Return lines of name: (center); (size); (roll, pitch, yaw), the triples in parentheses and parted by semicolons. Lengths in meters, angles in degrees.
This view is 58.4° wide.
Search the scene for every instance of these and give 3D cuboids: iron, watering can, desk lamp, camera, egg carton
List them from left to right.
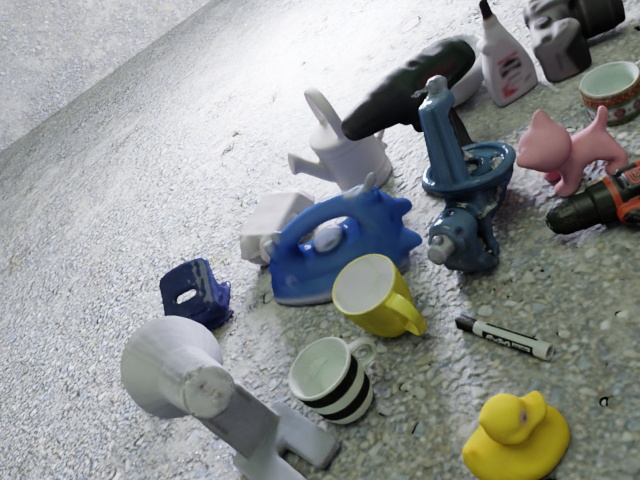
desk lamp: (-0.114, 0.190, 0.673); (0.202, 0.214, 0.118); (14, 62, 47)
egg carton: (-0.070, -0.023, 0.979); (0.107, 0.070, 0.150); (-2, 50, 39)
iron: (0.008, 0.003, 0.825); (0.258, 0.142, 0.118); (-26, 39, 16)
watering can: (0.027, -0.164, 0.938); (0.173, 0.195, 0.100); (-51, 38, -15)
camera: (0.395, -0.341, 0.889); (0.136, 0.101, 0.143); (-17, 42, 27)

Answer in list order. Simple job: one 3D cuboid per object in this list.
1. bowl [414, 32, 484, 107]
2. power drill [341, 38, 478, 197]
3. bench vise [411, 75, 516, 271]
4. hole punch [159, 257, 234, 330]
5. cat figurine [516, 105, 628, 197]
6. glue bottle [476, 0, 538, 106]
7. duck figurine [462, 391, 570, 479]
bowl: (0.221, -0.279, 0.994); (0.167, 0.075, 0.167); (-23, 40, 21)
power drill: (0.152, -0.165, 0.821); (0.230, 0.209, 0.075); (-49, 38, -13)
bench vise: (0.176, -0.078, 0.701); (0.121, 0.220, 0.207); (-17, 42, 27)
hole punch: (-0.209, 0.097, 0.953); (0.108, 0.091, 0.101); (-27, 38, 16)
cat figurine: (0.307, -0.119, 0.719); (0.127, 0.118, 0.067); (-28, 38, 14)
glue bottle: (0.276, -0.293, 0.879); (0.078, 0.174, 0.037); (-36, 37, 4)
duck figurine: (0.177, 0.181, 0.543); (0.104, 0.086, 0.077); (-33, 37, 8)
